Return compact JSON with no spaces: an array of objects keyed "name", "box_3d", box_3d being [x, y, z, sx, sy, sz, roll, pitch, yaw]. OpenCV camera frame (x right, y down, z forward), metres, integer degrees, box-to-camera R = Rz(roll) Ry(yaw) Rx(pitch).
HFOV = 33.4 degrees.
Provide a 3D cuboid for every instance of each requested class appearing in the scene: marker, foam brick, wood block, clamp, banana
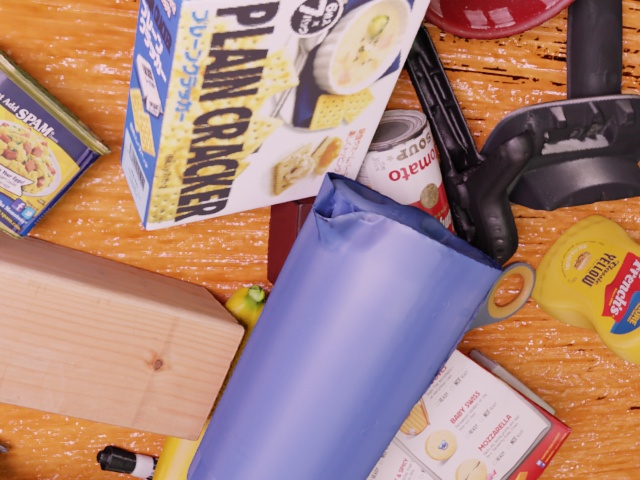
[{"name":"marker","box_3d":[-0.117,0.180,0.825,0.121,0.020,0.020,22,98,-32]},{"name":"foam brick","box_3d":[-0.005,0.001,0.793,0.052,0.051,0.078,-6,112,-25]},{"name":"wood block","box_3d":[-0.169,0.059,0.709,0.205,0.090,0.091,19,99,-32]},{"name":"clamp","box_3d":[0.111,-0.054,0.806,0.036,0.165,0.210,-24,142,-8]},{"name":"banana","box_3d":[-0.082,0.110,0.791,0.037,0.069,0.198,25,105,10]}]

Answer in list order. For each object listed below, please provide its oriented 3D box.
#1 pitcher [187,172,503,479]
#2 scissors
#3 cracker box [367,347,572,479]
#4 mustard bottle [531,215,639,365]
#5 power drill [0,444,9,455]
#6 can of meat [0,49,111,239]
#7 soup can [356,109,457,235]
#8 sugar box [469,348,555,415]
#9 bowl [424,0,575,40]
[{"name":"pitcher","box_3d":[0.016,0.088,0.728,0.149,0.145,0.243,28,99,-4]},{"name":"scissors","box_3d":[0.121,0.086,0.913,0.096,0.016,0.202,16,102,-31]},{"name":"cracker box","box_3d":[0.066,0.153,0.849,0.213,0.072,0.164,35,90,-15]},{"name":"mustard bottle","box_3d":[0.260,0.049,0.866,0.096,0.192,0.058,-48,123,-3]},{"name":"power drill","box_3d":[-0.238,0.219,0.678,0.057,0.188,0.184,31,92,-34]},{"name":"can of meat","box_3d":[-0.197,-0.061,0.667,0.084,0.057,0.102,-47,122,-1]},{"name":"soup can","box_3d":[0.059,-0.039,0.802,0.068,0.069,0.102,-26,118,-17]},{"name":"sugar box","box_3d":[0.119,0.191,0.937,0.093,0.048,0.176,39,86,-32]},{"name":"bowl","box_3d":[0.125,-0.225,0.752,0.162,0.055,0.162,-8,131,-10]}]
